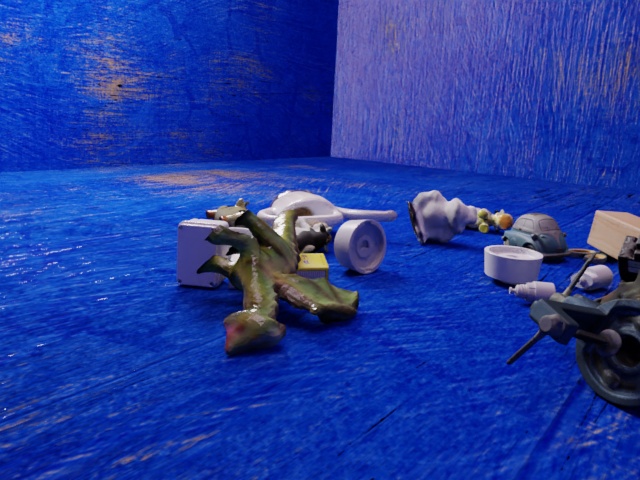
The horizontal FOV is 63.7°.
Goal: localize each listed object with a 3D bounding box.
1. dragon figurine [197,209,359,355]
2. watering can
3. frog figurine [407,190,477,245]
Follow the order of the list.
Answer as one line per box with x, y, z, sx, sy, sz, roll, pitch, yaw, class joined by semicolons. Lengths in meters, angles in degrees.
-0.046;0.055;0.825;0.244;0.120;0.416;35;29;12;dragon figurine
0.004;-0.067;1.331;0.348;0.103;0.226;-2;14;-17;watering can
0.309;-0.063;1.301;0.159;0.139;0.121;-15;-17;3;frog figurine
